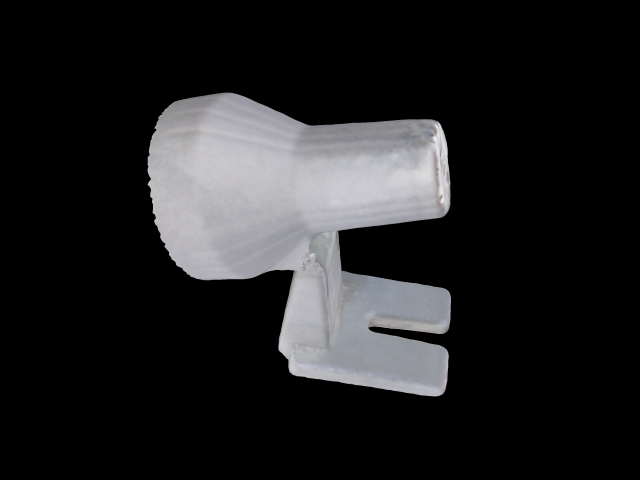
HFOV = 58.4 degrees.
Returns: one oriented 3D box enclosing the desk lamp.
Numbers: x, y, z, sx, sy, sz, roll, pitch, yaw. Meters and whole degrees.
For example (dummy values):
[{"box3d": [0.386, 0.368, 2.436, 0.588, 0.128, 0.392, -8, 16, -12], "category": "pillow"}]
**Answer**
[{"box3d": [0.004, 0.001, 0.400, 0.203, 0.214, 0.118, 7, 50, 6], "category": "desk lamp"}]
